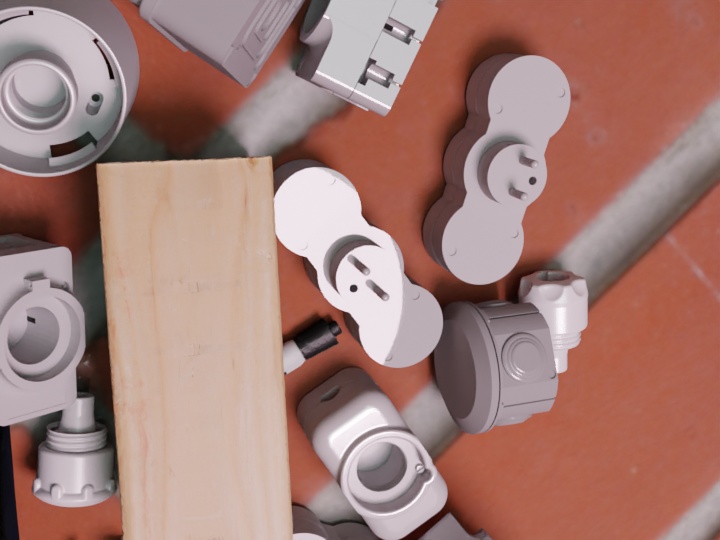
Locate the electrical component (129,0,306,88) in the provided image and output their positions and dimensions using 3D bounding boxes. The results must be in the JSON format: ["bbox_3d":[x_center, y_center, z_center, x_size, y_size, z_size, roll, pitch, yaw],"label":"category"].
[{"bbox_3d":[-0.067,-0.144,0.545,0.057,0.113,0.078,33,93,-1],"label":"electrical component"}]

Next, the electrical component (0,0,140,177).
[{"bbox_3d":[-0.168,-0.101,0.569,0.099,0.064,0.099,-4,116,-8],"label":"electrical component"}]

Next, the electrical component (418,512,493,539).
[{"bbox_3d":[0.092,0.226,0.671,0.062,0.089,0.150,-41,129,-4],"label":"electrical component"}]

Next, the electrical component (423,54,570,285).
[{"bbox_3d":[0.085,-0.058,0.631,0.052,0.074,0.138,15,99,-18],"label":"electrical component"}]

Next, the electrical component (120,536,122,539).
[{"bbox_3d":[-0.164,0.202,0.642,0.064,0.042,0.081,15,98,-15],"label":"electrical component"}]

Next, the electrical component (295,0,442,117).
[{"bbox_3d":[0.003,-0.140,0.601,0.056,0.050,0.089,24,96,-19],"label":"electrical component"}]

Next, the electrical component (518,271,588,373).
[{"bbox_3d":[0.122,0.034,0.679,0.043,0.043,0.062,-7,106,-14],"label":"electrical component"}]

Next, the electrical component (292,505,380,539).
[{"bbox_3d":[-0.038,0.182,0.652,0.138,0.074,0.052,20,98,-21],"label":"electrical component"}]

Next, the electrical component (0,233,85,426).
[{"bbox_3d":[-0.219,0.038,0.538,0.150,0.062,0.089,-13,110,-47],"label":"electrical component"}]

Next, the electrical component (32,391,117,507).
[{"bbox_3d":[-0.163,0.102,0.617,0.048,0.048,0.062,2,96,-16],"label":"electrical component"}]

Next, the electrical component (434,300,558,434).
[{"bbox_3d":[0.081,0.057,0.655,0.051,0.080,0.080,-6,105,-19],"label":"electrical component"}]

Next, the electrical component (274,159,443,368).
[{"bbox_3d":[0.000,0.000,0.621,0.052,0.074,0.138,-38,110,-4],"label":"electrical component"}]

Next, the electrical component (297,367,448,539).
[{"bbox_3d":[0.009,0.114,0.659,0.054,0.059,0.095,-35,109,-5],"label":"electrical component"}]
